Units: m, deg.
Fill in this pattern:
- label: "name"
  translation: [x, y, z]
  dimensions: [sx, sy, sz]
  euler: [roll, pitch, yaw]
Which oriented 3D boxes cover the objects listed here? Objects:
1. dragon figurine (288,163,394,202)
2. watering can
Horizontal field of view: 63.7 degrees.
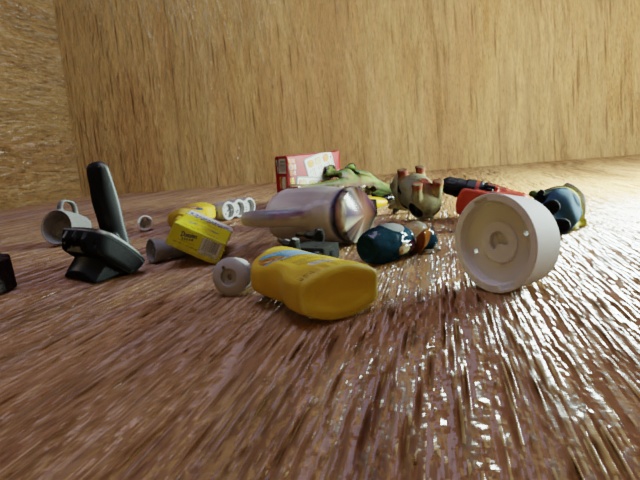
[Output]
- label: "dragon figurine"
  translation: [0.132, -0.155, 1.540]
  dimensions: [0.413, 0.121, 0.244]
  euler: [-14, 21, -39]
- label: "watering can"
  translation: [0.003, -0.049, 0.981]
  dimensions: [0.224, 0.104, 0.349]
  euler: [1, 5, 27]
